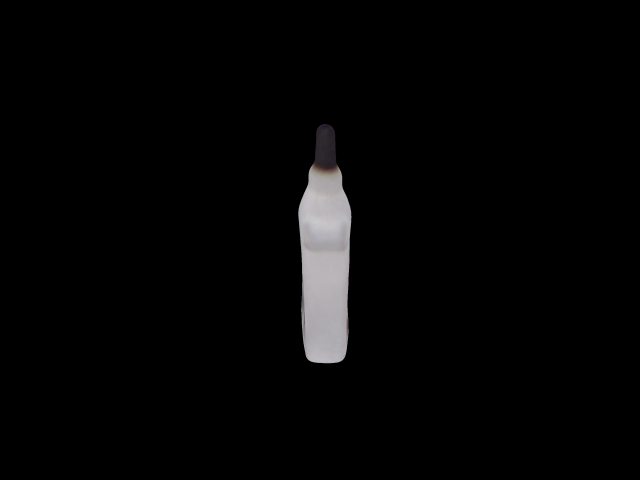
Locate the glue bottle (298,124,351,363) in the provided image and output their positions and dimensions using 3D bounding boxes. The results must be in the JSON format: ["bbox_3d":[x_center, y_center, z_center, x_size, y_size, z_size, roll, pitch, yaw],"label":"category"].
[{"bbox_3d":[0.004,0.001,0.400,0.037,0.173,0.078,-2,36,-2],"label":"glue bottle"}]
